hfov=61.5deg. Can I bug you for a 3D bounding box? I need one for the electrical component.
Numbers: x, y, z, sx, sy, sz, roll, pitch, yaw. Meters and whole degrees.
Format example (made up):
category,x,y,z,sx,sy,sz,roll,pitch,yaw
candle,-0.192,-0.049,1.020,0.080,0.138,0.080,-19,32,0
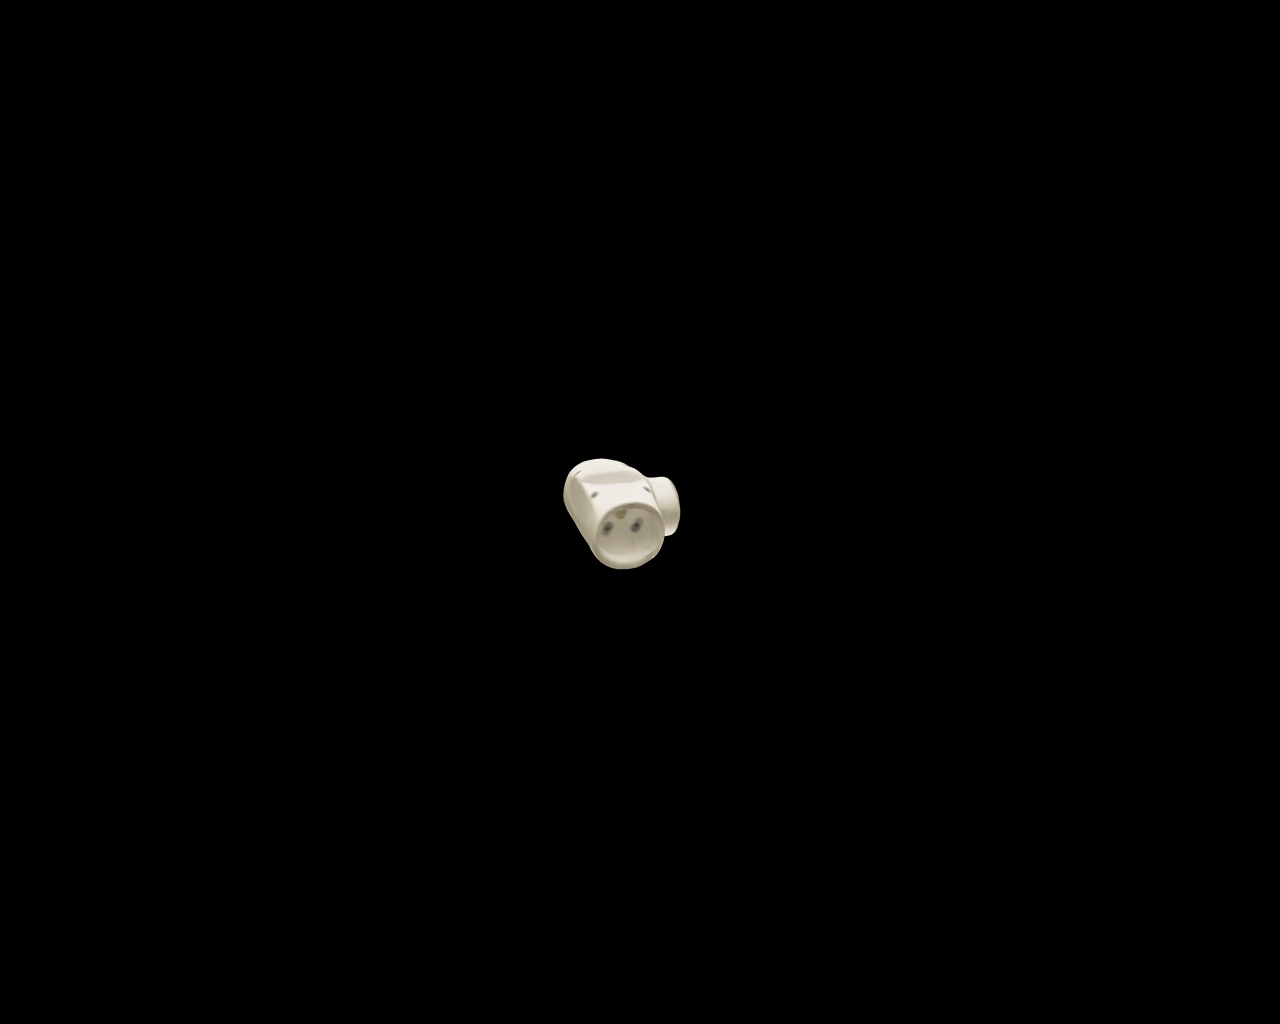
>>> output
category,x,y,z,sx,sy,sz,roll,pitch,yaw
electrical component,0.001,-0.003,0.650,0.079,0.043,0.077,-6,23,-14
